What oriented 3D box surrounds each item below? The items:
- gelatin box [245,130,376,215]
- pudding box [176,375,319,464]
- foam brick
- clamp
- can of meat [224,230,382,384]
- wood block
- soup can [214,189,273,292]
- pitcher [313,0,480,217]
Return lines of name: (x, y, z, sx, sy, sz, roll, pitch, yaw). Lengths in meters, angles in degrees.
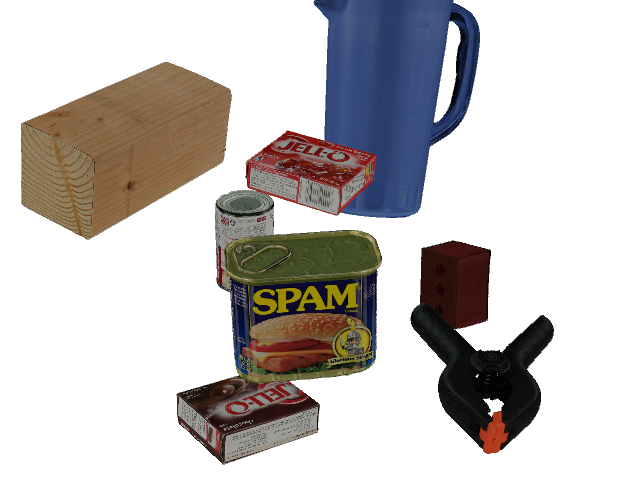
gelatin box: (-0.008, -0.059, 0.903, 0.089, 0.030, 0.073, 18, 33, 21)
pudding box: (-0.071, 0.169, 1.042, 0.113, 0.039, 0.090, -15, 26, -33)
foam brick: (0.138, 0.045, 1.094, 0.051, 0.078, 0.053, -14, 20, -40)
clamp: (0.143, 0.104, 0.853, 0.120, 0.039, 0.171, -4, 33, -3)
can of meat: (-0.011, 0.045, 0.714, 0.102, 0.084, 0.057, -4, 29, -6)
wood block: (-0.186, -0.094, 1.046, 0.090, 0.091, 0.205, 26, 36, 22)
soup can: (-0.087, 0.001, 1.224, 0.068, 0.102, 0.068, 1, 26, -1)
pitcher: (0.075, -0.150, 1.149, 0.149, 0.243, 0.144, 9, 10, 25)
